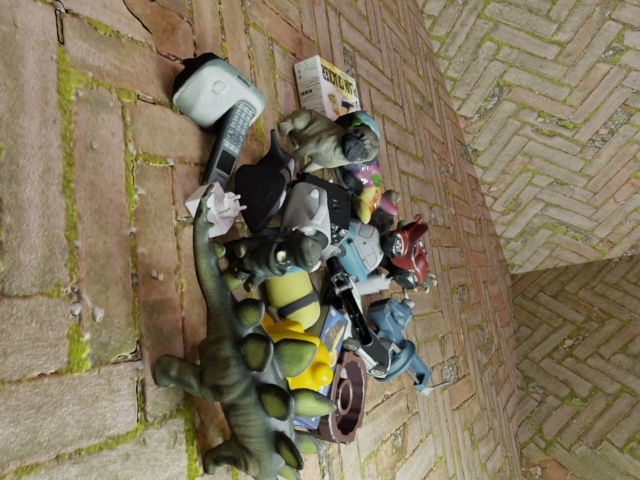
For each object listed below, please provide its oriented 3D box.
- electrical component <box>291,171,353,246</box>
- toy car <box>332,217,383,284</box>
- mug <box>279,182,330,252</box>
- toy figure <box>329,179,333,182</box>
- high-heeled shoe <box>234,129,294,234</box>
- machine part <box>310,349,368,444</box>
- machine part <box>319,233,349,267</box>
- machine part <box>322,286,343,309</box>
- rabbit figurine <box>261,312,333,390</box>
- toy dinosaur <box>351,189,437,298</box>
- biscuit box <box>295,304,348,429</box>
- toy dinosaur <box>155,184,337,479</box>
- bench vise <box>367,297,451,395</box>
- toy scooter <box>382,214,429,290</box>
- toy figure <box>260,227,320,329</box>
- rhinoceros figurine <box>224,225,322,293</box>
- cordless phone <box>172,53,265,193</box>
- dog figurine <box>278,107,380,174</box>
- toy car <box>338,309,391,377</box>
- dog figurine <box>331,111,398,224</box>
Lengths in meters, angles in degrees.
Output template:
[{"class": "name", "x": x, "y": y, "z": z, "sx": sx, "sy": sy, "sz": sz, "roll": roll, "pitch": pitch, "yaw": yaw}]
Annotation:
[{"class": "electrical component", "x": -0.004, "y": -0.048, "z": 0.967, "sx": 0.115, "sy": 0.058, "sz": 0.134, "roll": 17, "pitch": 53, "yaw": -13}, {"class": "toy car", "x": 0.090, "y": 0.017, "z": 1.203, "sx": 0.161, "sy": 0.103, "sz": 0.109, "roll": 63, "pitch": 31, "yaw": -24}, {"class": "mug", "x": -0.022, "y": -0.046, "z": 0.863, "sx": 0.081, "sy": 0.109, "sz": 0.107, "roll": 10, "pitch": 51, "yaw": -18}, {"class": "toy figure", "x": -0.013, "y": -0.090, "z": 1.092, "sx": 0.058, "sy": 0.064, "sz": 0.154, "roll": 36, "pitch": 24, "yaw": 10}, {"class": "high-heeled shoe", "x": -0.088, "y": -0.075, "z": 0.911, "sx": 0.145, "sy": 0.086, "sz": 0.249, "roll": 88, "pitch": 9, "yaw": -51}, {"class": "machine part", "x": 0.033, "y": 0.288, "z": 0.995, "sx": 0.179, "sy": 0.056, "sz": 0.179, "roll": -1, "pitch": 90, "yaw": -64}, {"class": "machine part", "x": -0.002, "y": -0.003, "z": 1.057, "sx": 0.243, "sy": 0.079, "sz": 0.079, "roll": -43, "pitch": 117, "yaw": -59}, {"class": "machine part", "x": 0.041, "y": 0.166, "z": 1.112, "sx": 0.138, "sy": 0.039, "sz": 0.084, "roll": 60, "pitch": 26, "yaw": -28}, {"class": "rabbit figurine", "x": -0.071, "y": 0.160, "z": 0.777, "sx": 0.173, "sy": 0.162, "sz": 0.122, "roll": 45, "pitch": 75, "yaw": -25}, {"class": "toy dinosaur", "x": 0.143, "y": -0.019, "z": 1.322, "sx": 0.404, "sy": 0.131, "sz": 0.192, "roll": 54, "pitch": 34, "yaw": -28}, {"class": "biscuit box", "x": -0.015, "y": 0.211, "z": 0.909, "sx": 0.062, "sy": 0.059, "sz": 0.203, "roll": 46, "pitch": 50, "yaw": -36}, {"class": "toy dinosaur", "x": -0.092, "y": 0.163, "z": 0.655, "sx": 0.105, "sy": 0.199, "sz": 0.470, "roll": -44, "pitch": 120, "yaw": -51}, {"class": "bench vise", "x": 0.189, "y": 0.256, "z": 1.249, "sx": 0.240, "sy": 0.129, "sz": 0.224, "roll": 50, "pitch": 42, "yaw": -14}, {"class": "toy scooter", "x": 0.210, "y": 0.020, "z": 1.233, "sx": 0.135, "sy": 0.075, "sz": 0.183, "roll": -54, "pitch": 137, "yaw": -24}, {"class": "toy figure", "x": -0.055, "y": 0.065, "z": 0.907, "sx": 0.082, "sy": 0.089, "sz": 0.180, "roll": -5, "pitch": 86, "yaw": -56}, {"class": "rhinoceros figurine", "x": -0.074, "y": 0.025, "z": 0.786, "sx": 0.112, "sy": 0.190, "sz": 0.073, "roll": -21, "pitch": 99, "yaw": -36}, {"class": "cordless phone", "x": -0.168, "y": -0.171, "z": 0.817, "sx": 0.146, "sy": 0.089, "sz": 0.184, "roll": 30, "pitch": 71, "yaw": -57}, {"class": "dog figurine", "x": 0.028, "y": -0.215, "z": 1.084, "sx": 0.121, "sy": 0.191, "sz": 0.172, "roll": 11, "pitch": 67, "yaw": -62}, {"class": "toy car", "x": 0.088, "y": 0.210, "z": 1.085, "sx": 0.201, "sy": 0.056, "sz": 0.073, "roll": 48, "pitch": 44, "yaw": -39}, {"class": "dog figurine", "x": 0.096, "y": -0.146, "z": 1.173, "sx": 0.191, "sy": 0.108, "sz": 0.219, "roll": 107, "pitch": -37, "yaw": -62}]
